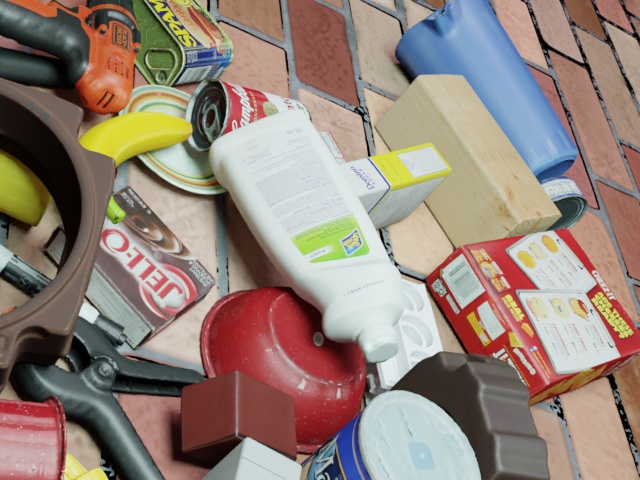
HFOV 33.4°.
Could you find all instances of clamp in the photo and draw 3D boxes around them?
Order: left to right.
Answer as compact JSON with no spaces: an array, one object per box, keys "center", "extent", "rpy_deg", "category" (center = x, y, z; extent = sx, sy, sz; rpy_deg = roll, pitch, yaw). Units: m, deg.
[{"center":[-0.314,-0.169,0.895],"extent":[0.164,0.036,0.209],"rpy_deg":[45,33,4],"category":"clamp"},{"center":[-0.156,0.100,0.776],"extent":[0.171,0.039,0.120],"rpy_deg":[44,29,-10],"category":"clamp"}]

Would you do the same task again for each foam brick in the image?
[{"center":[-0.060,0.136,0.790],"extent":[0.078,0.053,0.051],"rpy_deg":[36,42,-49],"category":"foam brick"}]

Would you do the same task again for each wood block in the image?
[{"center":[0.165,-0.080,1.204],"extent":[0.090,0.091,0.206],"rpy_deg":[-9,60,-47],"category":"wood block"}]

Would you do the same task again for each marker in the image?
[{"center":[-0.198,0.044,0.807],"extent":[0.121,0.020,0.020],"rpy_deg":[35,37,-10],"category":"marker"}]

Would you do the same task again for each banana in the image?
[{"center":[-0.166,-0.071,0.892],"extent":[0.069,0.037,0.197],"rpy_deg":[38,29,-9],"category":"banana"}]

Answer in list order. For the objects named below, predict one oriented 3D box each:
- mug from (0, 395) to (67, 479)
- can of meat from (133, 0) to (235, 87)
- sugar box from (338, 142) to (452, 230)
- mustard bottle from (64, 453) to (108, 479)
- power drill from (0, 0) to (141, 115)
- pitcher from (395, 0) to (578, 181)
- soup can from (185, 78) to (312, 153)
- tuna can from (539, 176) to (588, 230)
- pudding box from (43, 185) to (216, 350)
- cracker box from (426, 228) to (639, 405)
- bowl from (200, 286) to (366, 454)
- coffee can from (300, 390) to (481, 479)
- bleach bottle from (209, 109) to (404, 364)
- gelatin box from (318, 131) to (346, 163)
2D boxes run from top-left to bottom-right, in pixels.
[{"center":[-0.212,0.132,0.659],"extent":[0.081,0.093,0.117],"rpy_deg":[12,18,-28],"category":"mug"},{"center":[-0.146,-0.202,1.067],"extent":[0.102,0.058,0.083],"rpy_deg":[52,35,13],"category":"can of meat"},{"center":[0.046,-0.043,1.056],"extent":[0.175,0.093,0.048],"rpy_deg":[-14,64,-49],"category":"sugar box"},{"center":[-0.115,0.218,0.679],"extent":[0.192,0.058,0.096],"rpy_deg":[52,39,11],"category":"mustard bottle"},{"center":[-0.243,-0.208,0.933],"extent":[0.187,0.057,0.184],"rpy_deg":[25,34,-30],"category":"power drill"},{"center":[0.210,-0.170,1.317],"extent":[0.148,0.145,0.243],"rpy_deg":[-19,71,-37],"category":"pitcher"},{"center":[-0.066,-0.108,1.001],"extent":[0.102,0.069,0.068],"rpy_deg":[9,48,-40],"category":"soup can"},{"center":[0.270,-0.037,1.262],"extent":[0.085,0.086,0.034],"rpy_deg":[6,48,-39],"category":"tuna can"},{"center":[-0.151,0.021,0.856],"extent":[0.113,0.039,0.089],"rpy_deg":[46,37,3],"category":"pudding box"},{"center":[0.230,0.079,1.124],"extent":[0.213,0.072,0.164],"rpy_deg":[-7,60,-47],"category":"cracker box"},{"center":[-0.017,0.095,0.894],"extent":[0.162,0.055,0.162],"rpy_deg":[24,41,-23],"category":"bowl"},{"center":[0.033,0.188,0.775],"extent":[0.102,0.141,0.103],"rpy_deg":[25,40,-23],"category":"coffee can"},{"center":[-0.006,0.001,0.896],"extent":[0.102,0.068,0.251],"rpy_deg":[-23,53,-6],"category":"bleach bottle"},{"center":[-0.012,-0.076,1.088],"extent":[0.089,0.030,0.073],"rpy_deg":[-2,54,-44],"category":"gelatin box"}]
